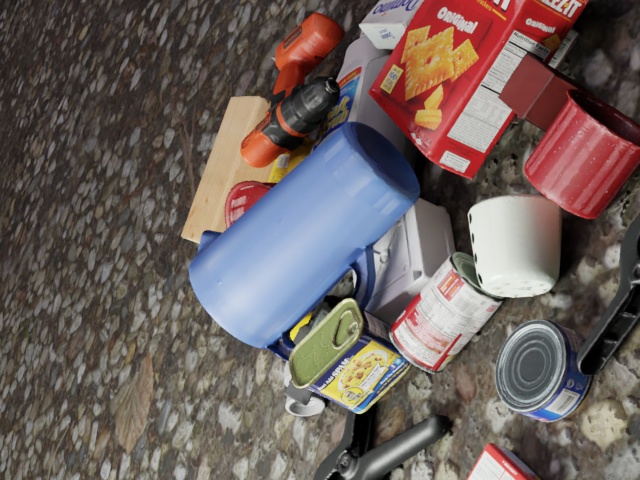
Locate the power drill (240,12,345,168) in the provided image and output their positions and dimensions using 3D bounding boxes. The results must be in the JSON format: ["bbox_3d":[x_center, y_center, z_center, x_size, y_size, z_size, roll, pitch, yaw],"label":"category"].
[{"bbox_3d":[-0.023,-0.196,1.332,0.185,0.057,0.187,-33,31,45],"label":"power drill"}]

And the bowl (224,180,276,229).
[{"bbox_3d":[-0.039,-0.008,1.259,0.055,0.162,0.162,-35,12,-36],"label":"bowl"}]

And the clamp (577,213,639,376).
[{"bbox_3d":[0.273,0.037,0.849,0.120,0.039,0.171,12,81,57],"label":"clamp"}]

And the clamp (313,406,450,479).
[{"bbox_3d":[0.045,0.230,1.082,0.165,0.036,0.210,24,88,59],"label":"clamp"}]

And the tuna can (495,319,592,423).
[{"bbox_3d":[0.193,0.113,0.929,0.086,0.033,0.086,-35,44,42],"label":"tuna can"}]

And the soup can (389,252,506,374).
[{"bbox_3d":[0.123,0.070,1.031,0.102,0.068,0.068,-53,34,23],"label":"soup can"}]

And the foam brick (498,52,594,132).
[{"bbox_3d":[0.217,-0.130,1.001,0.051,0.078,0.053,-55,33,18],"label":"foam brick"}]

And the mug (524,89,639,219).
[{"bbox_3d":[0.235,-0.077,0.944,0.082,0.093,0.117,-58,1,25],"label":"mug"}]

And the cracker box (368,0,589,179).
[{"bbox_3d":[0.151,-0.194,1.072,0.214,0.072,0.164,-59,32,20],"label":"cracker box"}]

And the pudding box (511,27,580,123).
[{"bbox_3d":[0.204,-0.189,1.095,0.114,0.039,0.090,-55,34,22],"label":"pudding box"}]

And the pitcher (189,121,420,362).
[{"bbox_3d":[-0.007,0.001,1.111,0.243,0.149,0.145,-43,25,23],"label":"pitcher"}]

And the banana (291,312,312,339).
[{"bbox_3d":[-0.033,0.093,1.286,0.198,0.037,0.069,19,86,59],"label":"banana"}]

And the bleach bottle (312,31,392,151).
[{"bbox_3d":[0.038,-0.149,1.305,0.103,0.068,0.250,-19,53,55],"label":"bleach bottle"}]

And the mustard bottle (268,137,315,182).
[{"bbox_3d":[-0.046,-0.035,1.364,0.096,0.058,0.191,10,80,61],"label":"mustard bottle"}]

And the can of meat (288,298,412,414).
[{"bbox_3d":[0.034,0.119,1.072,0.102,0.083,0.057,-46,34,19],"label":"can of meat"}]

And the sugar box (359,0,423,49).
[{"bbox_3d":[0.131,-0.293,1.211,0.176,0.048,0.093,-49,29,-13],"label":"sugar box"}]

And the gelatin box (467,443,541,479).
[{"bbox_3d":[0.153,0.233,0.921,0.089,0.030,0.073,-62,33,9],"label":"gelatin box"}]

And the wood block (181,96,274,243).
[{"bbox_3d":[-0.100,-0.083,1.447,0.090,0.090,0.206,11,81,58],"label":"wood block"}]
